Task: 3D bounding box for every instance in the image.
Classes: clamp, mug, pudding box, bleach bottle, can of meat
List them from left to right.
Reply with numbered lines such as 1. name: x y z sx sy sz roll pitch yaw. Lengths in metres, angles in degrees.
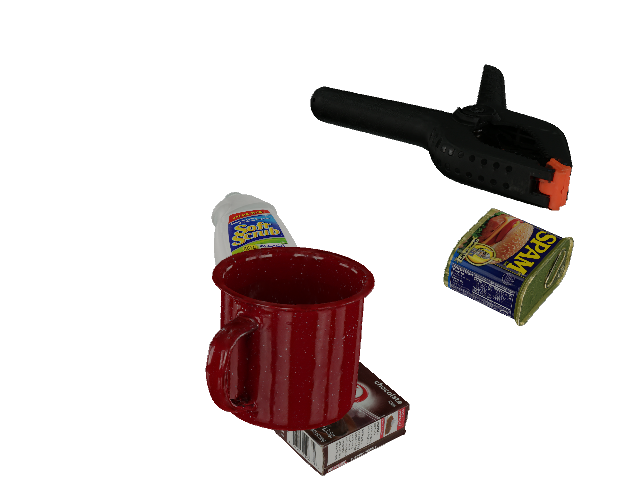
1. bleach bottle: -0.083 0.009 1.214 0.102 0.068 0.251 -7 28 -14
2. mug: -0.024 0.060 0.613 0.093 0.081 0.117 15 23 29
3. pudding box: 0.003 0.132 0.877 0.089 0.039 0.114 -21 42 -31
4. clamp: 0.096 -0.075 0.745 0.164 0.036 0.210 -9 30 -17
5. can of meat: 0.177 0.022 1.009 0.084 0.057 0.101 26 46 27
